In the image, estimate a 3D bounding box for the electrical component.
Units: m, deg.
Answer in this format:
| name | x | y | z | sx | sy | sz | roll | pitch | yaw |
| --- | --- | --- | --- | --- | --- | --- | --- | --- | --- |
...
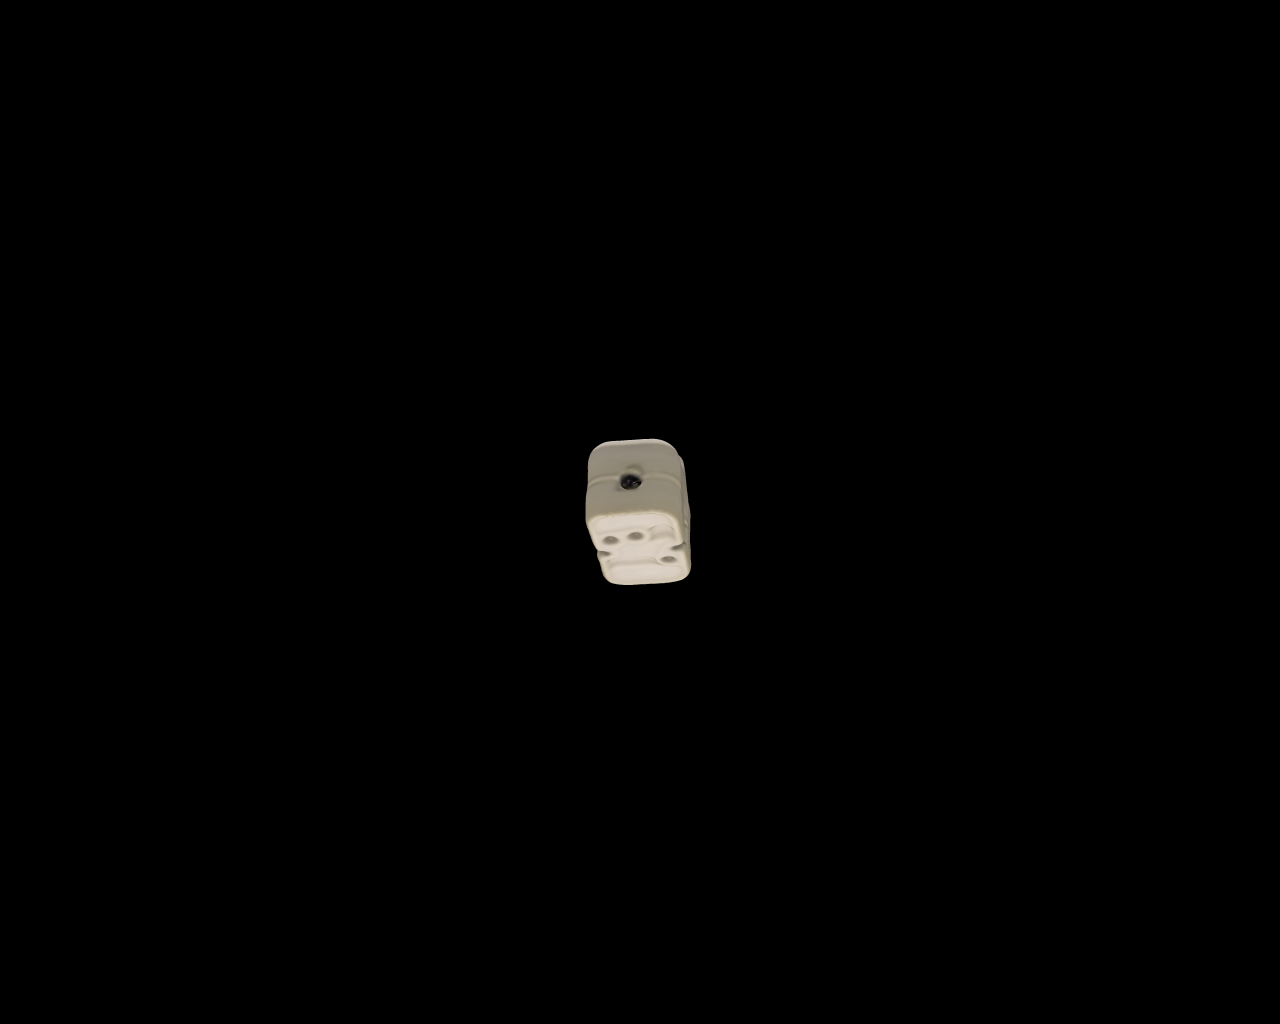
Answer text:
| name | x | y | z | sx | sy | sz | roll | pitch | yaw |
| --- | --- | --- | --- | --- | --- | --- | --- | --- | --- |
| electrical component | 0.001 | -0.003 | 0.650 | 0.054 | 0.059 | 0.095 | -4 | -29 | 7 |
